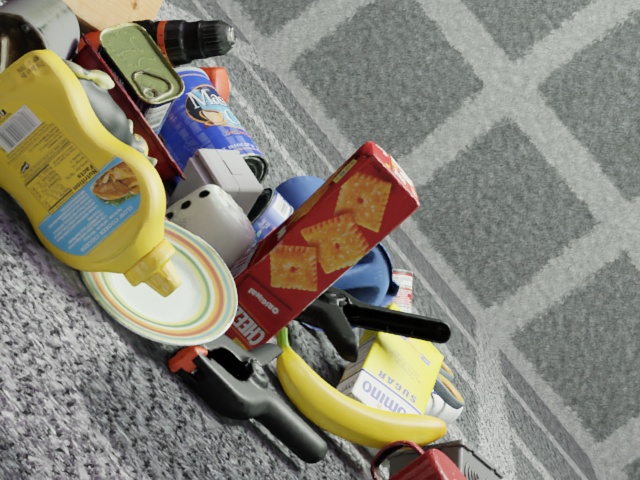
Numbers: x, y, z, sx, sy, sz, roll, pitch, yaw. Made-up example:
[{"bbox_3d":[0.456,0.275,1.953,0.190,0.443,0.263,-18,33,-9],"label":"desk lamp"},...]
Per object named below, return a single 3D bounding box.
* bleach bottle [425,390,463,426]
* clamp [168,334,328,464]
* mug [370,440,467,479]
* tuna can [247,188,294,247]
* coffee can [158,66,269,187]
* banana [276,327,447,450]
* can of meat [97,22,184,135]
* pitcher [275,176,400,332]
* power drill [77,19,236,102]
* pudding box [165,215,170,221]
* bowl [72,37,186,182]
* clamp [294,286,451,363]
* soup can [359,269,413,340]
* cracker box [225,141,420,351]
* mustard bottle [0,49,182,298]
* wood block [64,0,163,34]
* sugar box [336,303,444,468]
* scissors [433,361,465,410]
[{"bbox_3d":[0.096,0.182,1.297,0.103,0.068,0.250,54,12,21],"label":"bleach bottle"},{"bbox_3d":[-0.062,0.110,0.873,0.171,0.039,0.120,41,11,-44],"label":"clamp"},{"bbox_3d":[0.090,0.236,0.976,0.093,0.081,0.117,38,16,-53],"label":"mug"},{"bbox_3d":[-0.072,-0.018,1.195,0.033,0.086,0.086,46,10,-20],"label":"tuna can"},{"bbox_3d":[-0.136,-0.110,1.194,0.140,0.103,0.102,55,10,23],"label":"coffee can"},{"bbox_3d":[0.032,0.158,1.019,0.197,0.069,0.037,33,-22,-11],"label":"banana"},{"bbox_3d":[-0.198,-0.161,1.120,0.057,0.084,0.102,-27,75,-38],"label":"can of meat"},{"bbox_3d":[-0.011,0.002,1.332,0.149,0.145,0.243,62,0,-25],"label":"pitcher"},{"bbox_3d":[-0.169,-0.208,1.267,0.187,0.184,0.057,44,45,-73],"label":"power drill"},{"bbox_3d":[-0.129,0.020,0.909,0.113,0.039,0.090,50,9,-1],"label":"pudding box"},{"bbox_3d":[-0.193,-0.108,0.997,0.162,0.055,0.162,54,-4,6],"label":"bowl"},{"bbox_3d":[0.012,0.078,1.127,0.210,0.036,0.164,19,15,33],"label":"clamp"},{"bbox_3d":[0.084,0.091,1.369,0.068,0.069,0.102,25,65,-69],"label":"soup can"},{"bbox_3d":[-0.007,0.001,1.025,0.072,0.214,0.164,48,9,-6],"label":"cracker box"},{"bbox_3d":[-0.167,-0.035,0.761,0.191,0.096,0.058,49,9,-7],"label":"mustard bottle"},{"bbox_3d":[-0.274,-0.296,1.226,0.090,0.091,0.206,25,0,20],"label":"wood block"},{"bbox_3d":[0.075,0.153,1.153,0.093,0.048,0.176,46,30,-10],"label":"sugar box"},{"bbox_3d":[0.118,0.151,1.282,0.201,0.016,0.096,30,23,-53],"label":"scissors"}]
